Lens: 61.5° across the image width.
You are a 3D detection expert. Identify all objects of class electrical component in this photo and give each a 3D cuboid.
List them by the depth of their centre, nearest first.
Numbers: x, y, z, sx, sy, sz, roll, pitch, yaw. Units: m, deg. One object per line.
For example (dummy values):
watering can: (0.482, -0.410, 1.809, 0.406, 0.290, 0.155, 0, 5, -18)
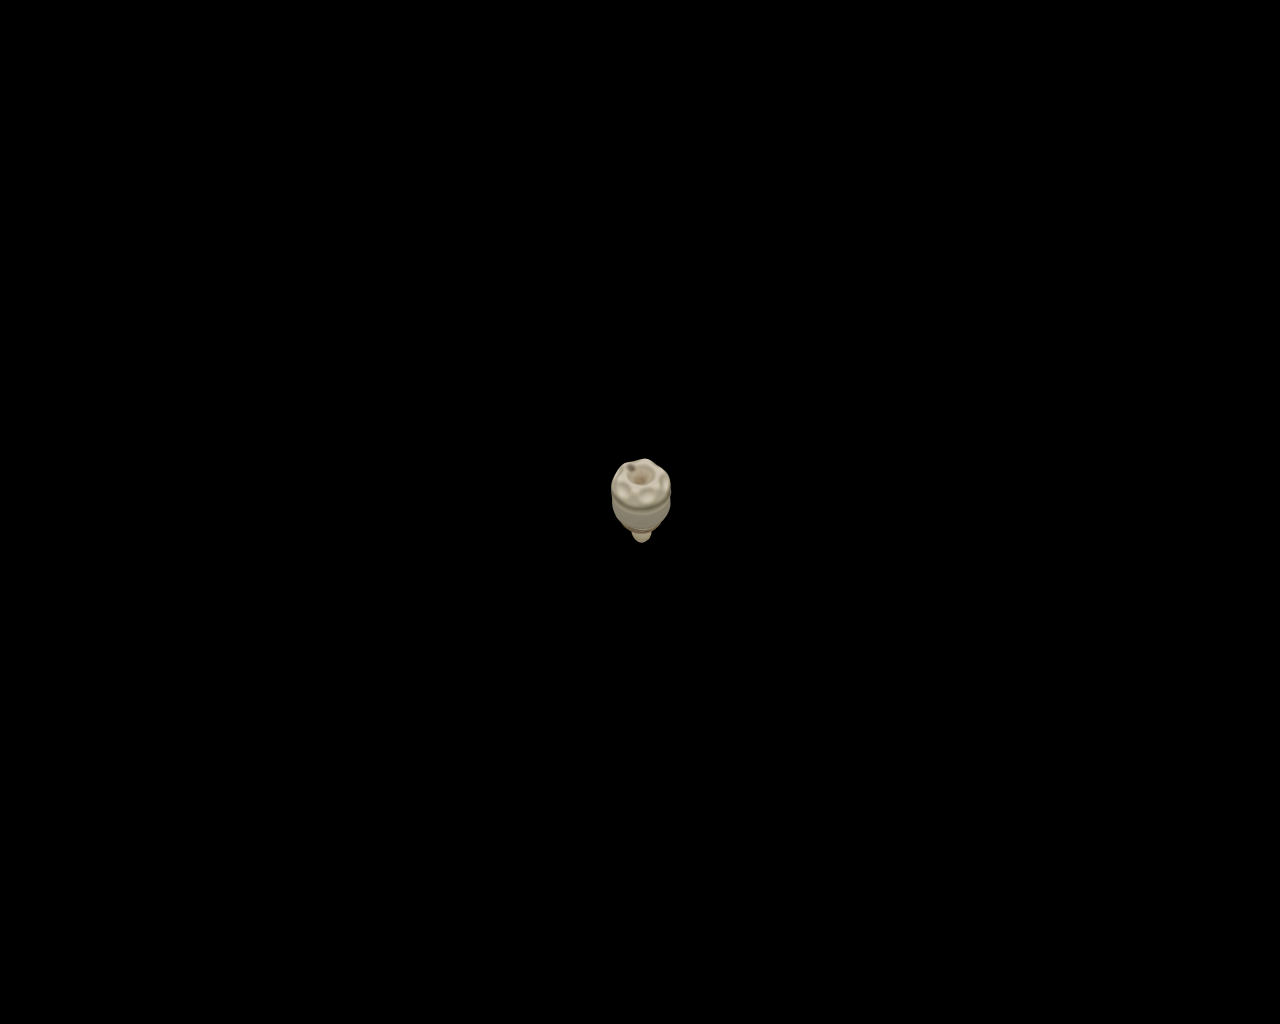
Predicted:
electrical component: (0.001, -0.003, 0.650, 0.035, 0.035, 0.061, 0, -40, 0)
